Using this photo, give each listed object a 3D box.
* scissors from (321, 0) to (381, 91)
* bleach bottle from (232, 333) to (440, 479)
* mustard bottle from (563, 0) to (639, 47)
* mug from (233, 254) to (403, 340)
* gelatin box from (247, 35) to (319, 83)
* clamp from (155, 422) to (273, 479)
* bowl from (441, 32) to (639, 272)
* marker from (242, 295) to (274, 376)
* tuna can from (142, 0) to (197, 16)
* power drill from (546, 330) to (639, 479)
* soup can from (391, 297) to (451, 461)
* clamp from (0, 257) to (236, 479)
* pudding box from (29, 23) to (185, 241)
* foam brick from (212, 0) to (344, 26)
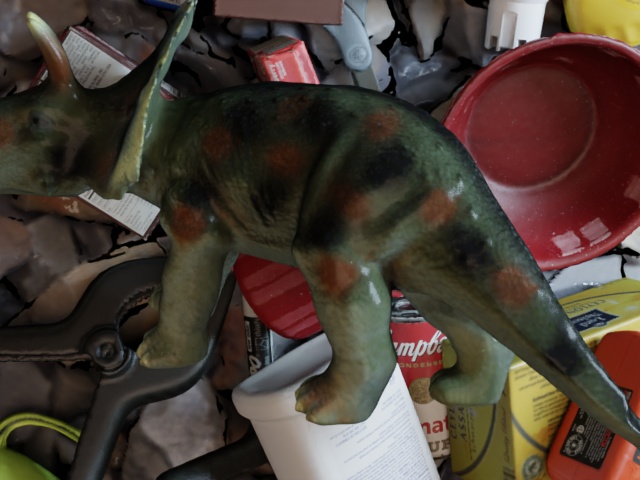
[{"bbox_3d":[0.004,-0.125,0.682,0.096,0.016,0.202,-4,104,-4],"label":"scissors"},{"bbox_3d":[0.037,0.185,0.665,0.102,0.068,0.251,-28,103,-34],"label":"bleach bottle"},{"bbox_3d":[0.177,-0.218,0.657,0.096,0.058,0.191,-22,105,8],"label":"mustard bottle"},{"bbox_3d":[-0.004,0.001,0.675,0.082,0.093,0.117,-31,65,25],"label":"mug"},{"bbox_3d":[-0.016,-0.084,0.651,0.030,0.089,0.073,-22,106,-3],"label":"gelatin box"},{"bbox_3d":[-0.030,0.136,0.687,0.120,0.039,0.171,41,57,-22],"label":"clamp"},{"bbox_3d":[0.143,-0.062,0.683,0.162,0.055,0.162,-3,118,-7],"label":"bowl"},{"bbox_3d":[-0.040,0.093,0.729,0.020,0.020,0.121,-5,105,-6],"label":"marker"},{"bbox_3d":[-0.081,-0.177,0.622,0.033,0.086,0.086,12,102,-8],"label":"tuna can"},{"bbox_3d":[0.240,0.128,0.666,0.187,0.057,0.184,31,78,-26],"label":"power drill"},{"bbox_3d":[0.067,0.088,0.716,0.068,0.068,0.102,-6,106,-5],"label":"soup can"},{"bbox_3d":[-0.145,0.070,0.681,0.164,0.036,0.210,45,75,5],"label":"clamp"},{"bbox_3d":[-0.131,-0.067,0.669,0.113,0.039,0.090,34,99,-12],"label":"pudding box"},{"bbox_3d":[-0.025,-0.157,0.635,0.078,0.051,0.053,3,103,-4],"label":"foam brick"}]
